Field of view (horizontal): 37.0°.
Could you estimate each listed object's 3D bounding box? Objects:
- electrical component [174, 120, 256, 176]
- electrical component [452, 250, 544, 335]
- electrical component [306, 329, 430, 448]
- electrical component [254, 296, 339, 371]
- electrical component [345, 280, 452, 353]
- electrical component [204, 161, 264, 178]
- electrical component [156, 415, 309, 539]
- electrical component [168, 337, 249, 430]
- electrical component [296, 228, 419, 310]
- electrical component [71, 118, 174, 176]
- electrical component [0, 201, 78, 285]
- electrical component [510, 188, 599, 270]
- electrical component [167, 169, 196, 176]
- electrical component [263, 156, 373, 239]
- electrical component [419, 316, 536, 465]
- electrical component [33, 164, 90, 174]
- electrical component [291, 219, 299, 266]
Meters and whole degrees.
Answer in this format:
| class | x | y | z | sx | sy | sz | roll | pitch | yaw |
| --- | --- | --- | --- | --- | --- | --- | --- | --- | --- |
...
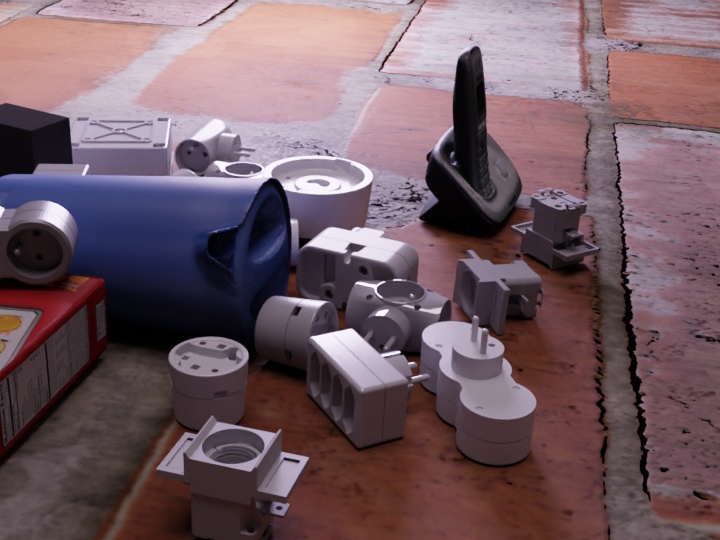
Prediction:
| class | x | y | z | sx | sy | sz | roll | pitch | yaw |
| --- | --- | --- | --- | --- | --- | --- | --- | --- | --- |
| electrical component | -0.159 | -0.136 | 1.216 | 0.079 | 0.044 | 0.077 | 8 | 26 | 10 |
| electrical component | 0.119 | 0.018 | 0.922 | 0.064 | 0.042 | 0.081 | -2 | 26 | -18 |
| electrical component | 0.013 | 0.080 | 0.773 | 0.076 | 0.047 | 0.083 | -10 | 28 | -27 |
| electrical component | -0.049 | 0.048 | 0.827 | 0.047 | 0.055 | 0.055 | 10 | 26 | 23 |
| electrical component | 0.025 | 0.043 | 0.854 | 0.077 | 0.044 | 0.079 | 12 | 27 | 18 |
| electrical component | -0.130 | -0.077 | 1.095 | 0.077 | 0.044 | 0.079 | 18 | 29 | 29 |
| electrical component | -0.076 | 0.128 | 0.642 | 0.081 | 0.063 | 0.042 | 10 | 25 | 14 |
| electrical component | -0.106 | 0.081 | 0.758 | 0.055 | 0.047 | 0.055 | 2 | 25 | -1 |
| electrical component | 0.000 | 0.000 | 0.932 | 0.095 | 0.053 | 0.059 | 13 | 27 | 20 |
| electrical component | -0.260 | -0.125 | 1.169 | 0.109 | 0.056 | 0.108 | -1 | 25 | -7 |
| electrical component | -0.278 | -0.026 | 0.790 | 0.138 | 0.052 | 0.073 | -1 | 24 | -7 |
| electrical component | 0.187 | -0.041 | 1.027 | 0.042 | 0.063 | 0.081 | -14 | 30 | -30 |
| electrical component | -0.184 | -0.066 | 1.056 | 0.055 | 0.055 | 0.047 | 24 | 37 | 38 |
| electrical component | -0.042 | -0.066 | 1.060 | 0.108 | 0.060 | 0.108 | 2 | 25 | -1 |
| electrical component | 0.083 | 0.070 | 0.769 | 0.052 | 0.073 | 0.138 | -4 | 26 | -14 |
| electrical component | -0.272 | -0.060 | 0.997 | 0.047 | 0.083 | 0.075 | 1 | 25 | -5 |
| electrical component | -0.097 | -0.032 | 1.004 | 0.077 | 0.043 | 0.079 | 0 | 25 | -6 |
